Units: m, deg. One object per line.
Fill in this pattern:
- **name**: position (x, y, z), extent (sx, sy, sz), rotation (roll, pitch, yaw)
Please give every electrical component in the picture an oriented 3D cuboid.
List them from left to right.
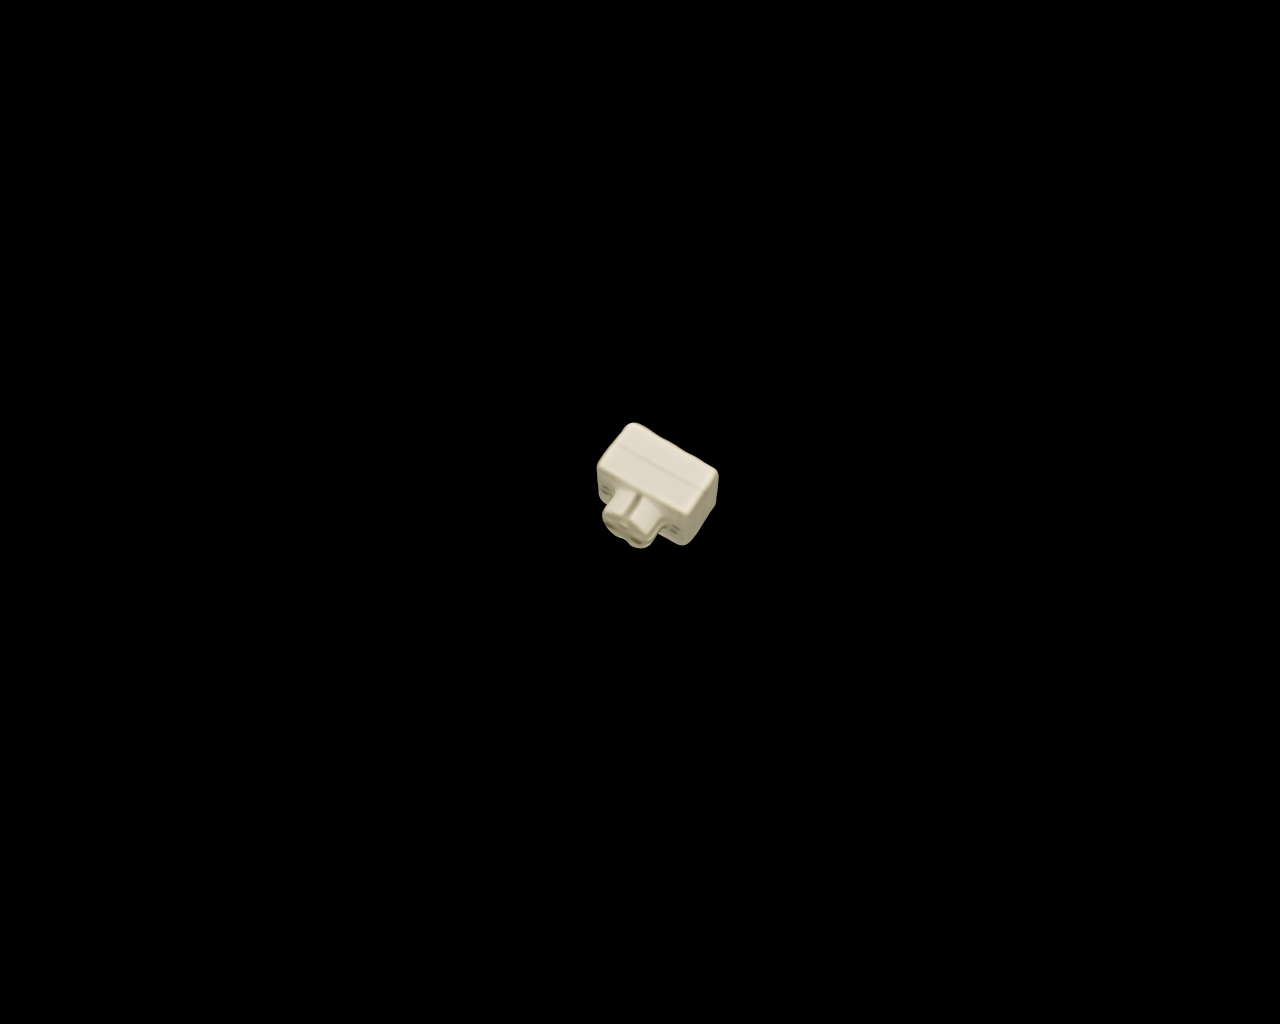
- **electrical component**: position (0.001, -0.003, 0.650), extent (0.066, 0.077, 0.047), rotation (30, -23, 14)
